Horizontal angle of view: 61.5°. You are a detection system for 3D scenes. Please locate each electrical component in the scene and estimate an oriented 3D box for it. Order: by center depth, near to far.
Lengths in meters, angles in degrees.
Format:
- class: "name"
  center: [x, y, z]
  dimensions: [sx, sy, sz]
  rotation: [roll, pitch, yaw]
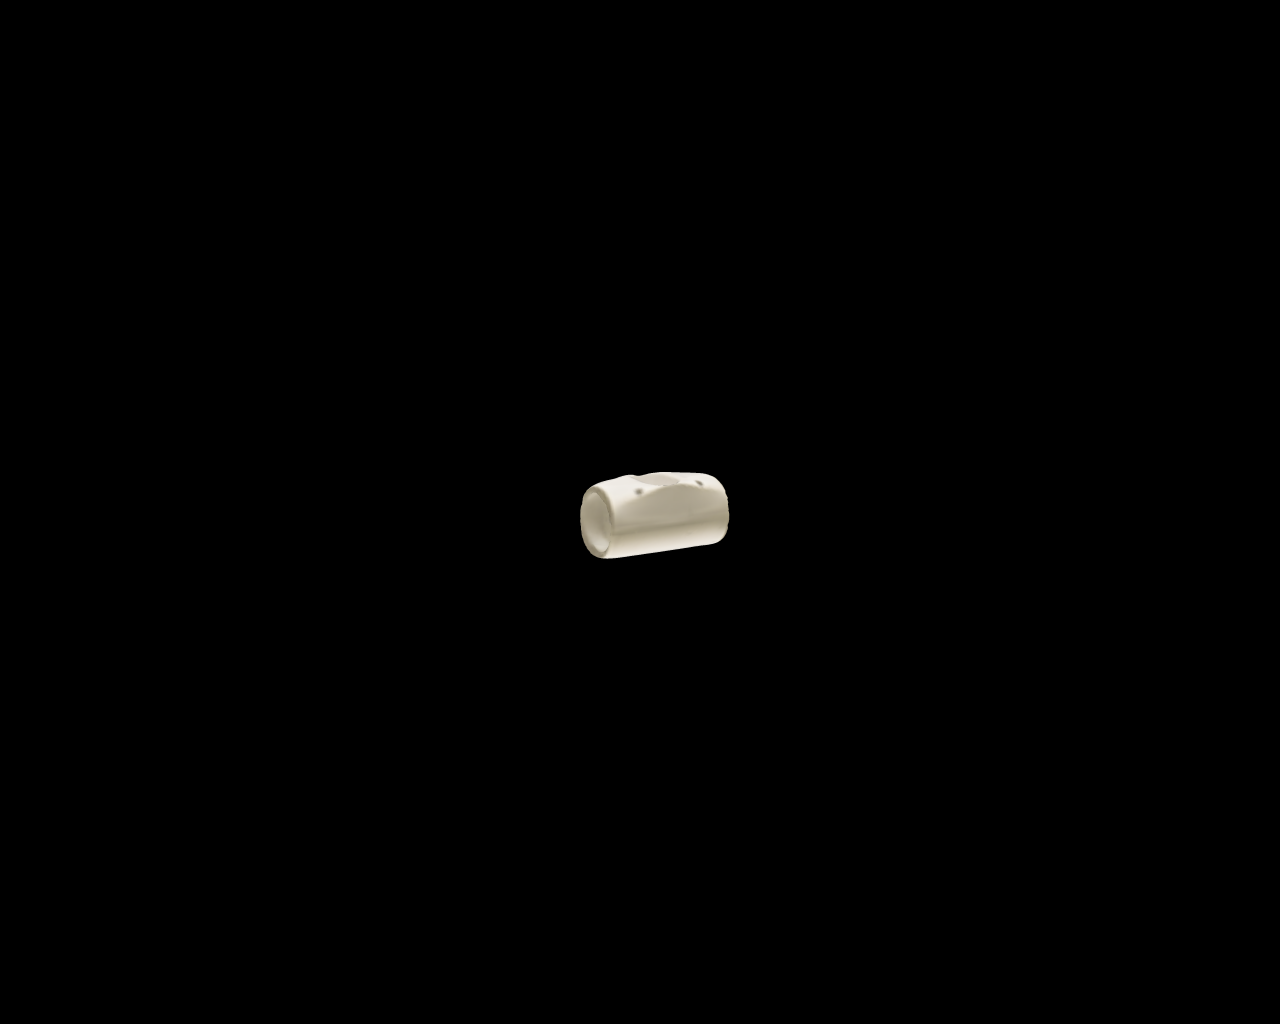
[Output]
- class: "electrical component"
  center: [0.001, -0.003, 0.650]
  dimensions: [0.077, 0.043, 0.079]
  rotation: [-7, 16, -26]
